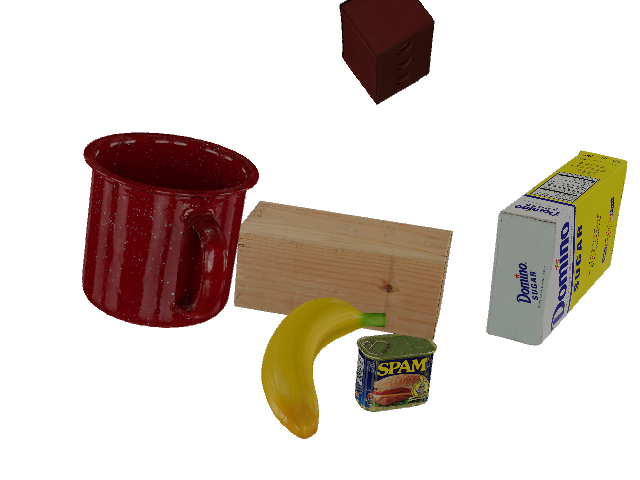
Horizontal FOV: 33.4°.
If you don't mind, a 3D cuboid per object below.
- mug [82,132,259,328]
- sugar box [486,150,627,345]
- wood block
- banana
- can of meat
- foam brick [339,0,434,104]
[{"bbox_3d":[-0.079,-0.001,0.570,0.093,0.081,0.117,-4,26,-33],"label":"mug"},{"bbox_3d":[0.176,0.001,0.778,0.048,0.093,0.176,13,24,25],"label":"sugar box"},{"bbox_3d":[0.024,0.029,1.094,0.206,0.091,0.090,10,22,8],"label":"wood block"},{"bbox_3d":[-0.007,0.084,0.798,0.070,0.037,0.197,7,23,17],"label":"banana"},{"bbox_3d":[0.096,0.172,1.400,0.102,0.084,0.057,-4,25,-18],"label":"can of meat"},{"bbox_3d":[0.050,-0.152,0.810,0.053,0.051,0.078,-31,-19,-8],"label":"foam brick"}]
